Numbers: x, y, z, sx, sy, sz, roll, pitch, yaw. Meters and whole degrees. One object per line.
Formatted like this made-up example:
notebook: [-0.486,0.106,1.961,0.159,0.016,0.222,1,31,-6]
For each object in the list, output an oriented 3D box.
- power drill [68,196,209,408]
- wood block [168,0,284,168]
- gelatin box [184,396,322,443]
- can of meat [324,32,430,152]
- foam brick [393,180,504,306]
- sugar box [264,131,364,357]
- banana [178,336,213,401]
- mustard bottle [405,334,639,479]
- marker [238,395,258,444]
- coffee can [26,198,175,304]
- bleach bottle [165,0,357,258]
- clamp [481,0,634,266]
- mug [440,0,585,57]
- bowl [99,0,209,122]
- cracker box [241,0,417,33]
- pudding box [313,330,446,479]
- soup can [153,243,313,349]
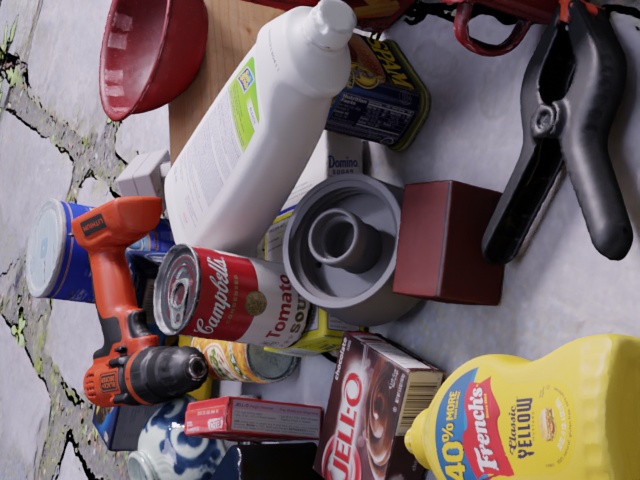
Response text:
power drill: [-0.169,0.058,0.975,0.185,0.057,0.187,-17,77,48]
wood block: [-0.083,-0.130,0.985,0.091,0.090,0.206,-37,52,49]
gelatin box: [-0.054,0.147,0.860,0.073,0.089,0.030,-19,65,55]
can of meat: [0.023,-0.120,0.817,0.058,0.083,0.102,-58,37,31]
foam brick: [0.087,0.003,0.710,0.051,0.052,0.078,-3,78,58]
sugar box: [-0.005,0.001,0.865,0.094,0.048,0.176,-20,62,53]
banana: [-0.114,0.081,1.009,0.069,0.037,0.198,-113,29,-78]
mustard bottle: [0.115,0.114,0.630,0.192,0.058,0.096,-21,65,55]
marker: [-0.062,0.196,0.926,0.020,0.020,0.121,-29,57,51]
coffee can: [-0.223,0.018,1.118,0.103,0.140,0.103,-23,63,54]
bleach bottle: [-0.040,-0.076,0.771,0.251,0.067,0.102,-48,53,50]
clamp: [0.152,-0.062,0.636,0.120,0.039,0.171,13,92,57]
mug: [0.121,-0.174,0.676,0.093,0.081,0.117,29,106,57]
bowl: [-0.144,-0.180,0.957,0.162,0.055,0.162,-24,61,55]
cracker box: [0.035,-0.242,0.757,0.214,0.163,0.072,-37,54,48]
pudding box: [0.040,0.131,0.761,0.090,0.039,0.113,26,104,57]
soup can: [-0.065,0.044,0.804,0.069,0.102,0.068,-22,62,51]
